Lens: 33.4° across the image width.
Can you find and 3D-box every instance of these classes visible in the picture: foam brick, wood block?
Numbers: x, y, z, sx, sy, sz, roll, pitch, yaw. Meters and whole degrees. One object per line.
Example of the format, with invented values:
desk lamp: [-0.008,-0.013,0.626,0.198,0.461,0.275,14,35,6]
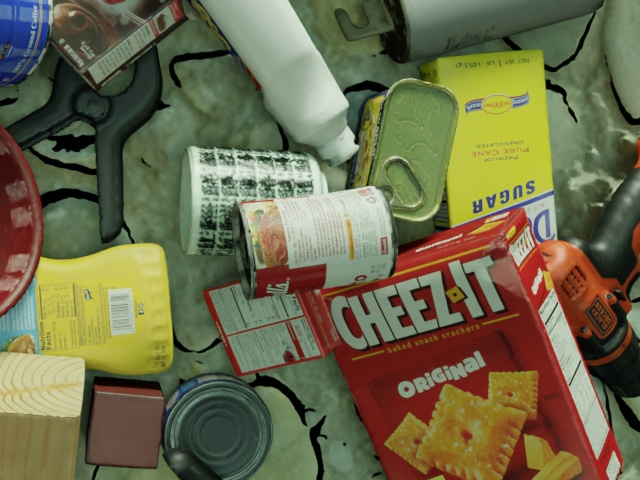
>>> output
foam brick: [-0.143,0.132,0.781,0.051,0.078,0.053,8,91,-12]
wood block: [-0.218,0.190,0.733,0.090,0.090,0.206,6,108,-13]

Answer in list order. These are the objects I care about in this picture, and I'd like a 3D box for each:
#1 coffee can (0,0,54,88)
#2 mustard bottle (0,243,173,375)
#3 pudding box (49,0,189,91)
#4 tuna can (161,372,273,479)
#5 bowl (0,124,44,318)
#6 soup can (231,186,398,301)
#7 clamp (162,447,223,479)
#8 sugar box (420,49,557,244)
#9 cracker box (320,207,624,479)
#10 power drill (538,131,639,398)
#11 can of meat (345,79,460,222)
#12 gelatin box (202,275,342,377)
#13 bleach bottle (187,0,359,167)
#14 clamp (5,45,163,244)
coffee can: [-0.259,-0.152,0.691,0.103,0.140,0.103,4,97,31]
mustard bottle: [-0.206,0.056,0.773,0.191,0.058,0.096,-4,90,-13]
pudding box: [-0.163,-0.174,0.761,0.090,0.039,0.113,-41,74,-8]
tuna can: [-0.080,0.147,0.819,0.086,0.034,0.086,-1,93,-13]
bowl: [-0.262,-0.016,0.704,0.161,0.055,0.162,23,61,-51]
soup can: [-0.005,0.001,0.733,0.102,0.068,0.068,-8,94,-12]
clamp: [-0.045,0.234,0.813,0.209,0.036,0.165,5,110,-19]
sugar box: [0.136,-0.059,0.852,0.093,0.048,0.176,-8,93,-13]
cracker box: [0.109,0.104,0.800,0.164,0.072,0.213,-19,100,28]
power drill: [0.259,0.018,0.863,0.187,0.057,0.184,-52,126,-13]
can of meat: [0.059,-0.067,0.814,0.057,0.084,0.102,11,90,-14]
gelatin box: [-0.036,0.058,0.801,0.089,0.030,0.073,-17,99,34]
bleach bottle: [-0.049,-0.159,0.768,0.068,0.103,0.250,-37,107,-4]
clamp: [-0.178,-0.095,0.783,0.120,0.039,0.171,21,80,-12]
